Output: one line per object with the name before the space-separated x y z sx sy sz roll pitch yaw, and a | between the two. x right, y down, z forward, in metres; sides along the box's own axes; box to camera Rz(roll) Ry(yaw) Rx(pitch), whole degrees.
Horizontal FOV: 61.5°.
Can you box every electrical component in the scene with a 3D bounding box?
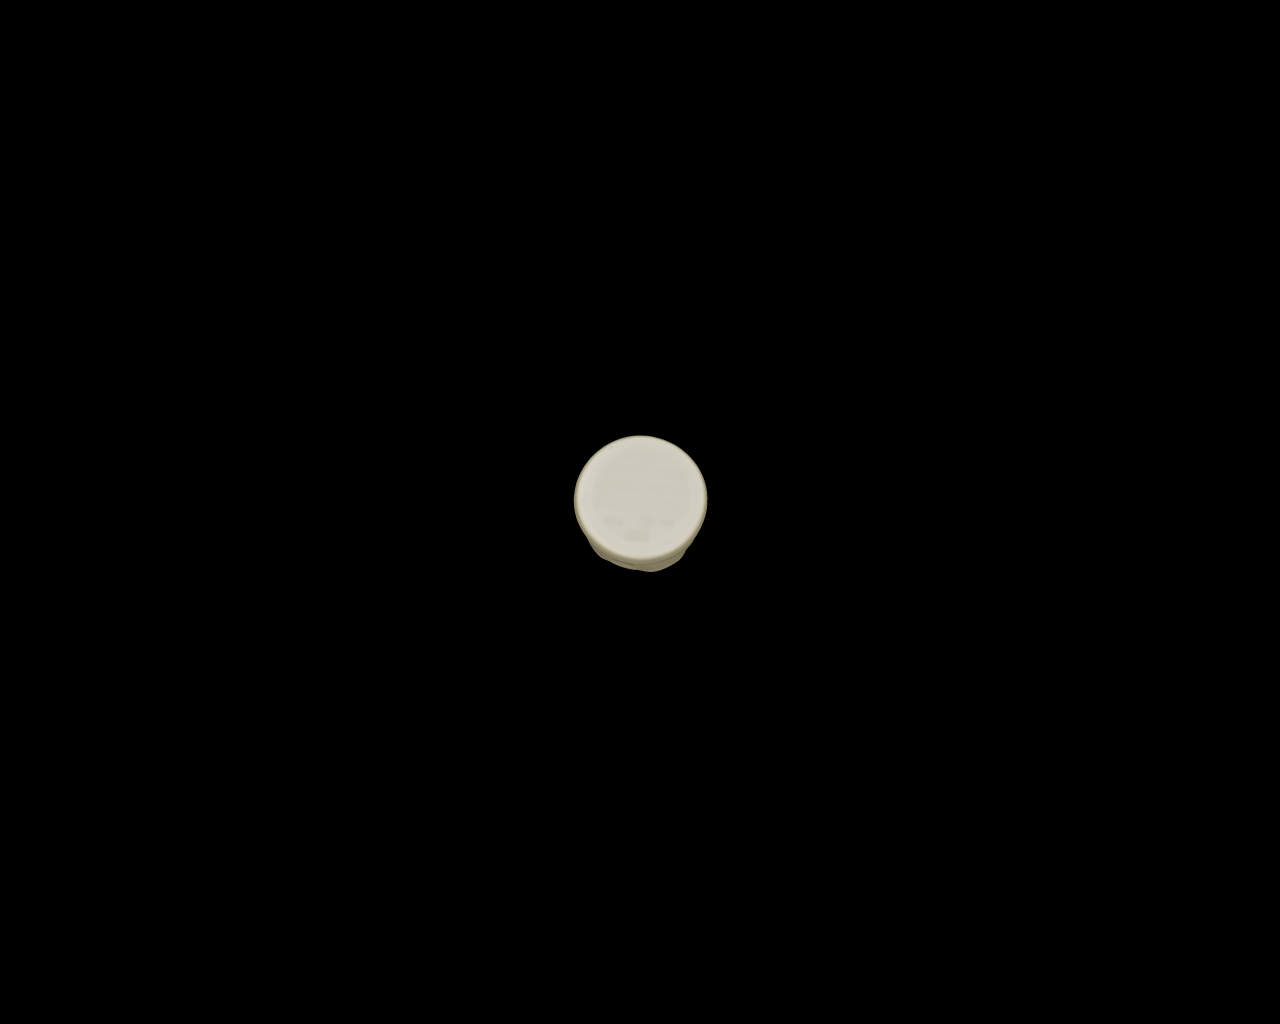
electrical component | 0.001 -0.003 0.650 0.080 0.080 0.051 0 -16 0
